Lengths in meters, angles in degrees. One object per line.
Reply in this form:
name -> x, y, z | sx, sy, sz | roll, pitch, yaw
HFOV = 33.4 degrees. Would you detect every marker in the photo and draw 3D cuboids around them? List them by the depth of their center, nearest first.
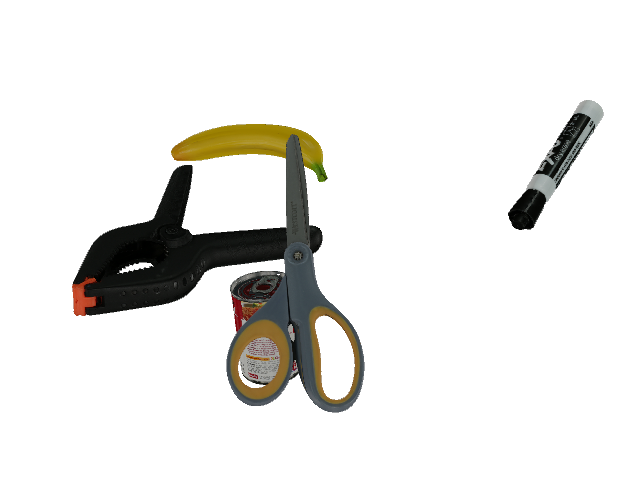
marker -> 0.161, -0.051, 0.729 | 0.020, 0.020, 0.121 | 0, 44, 47

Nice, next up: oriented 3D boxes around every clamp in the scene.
clamp -> -0.125, 0.001, 0.879 | 0.209, 0.036, 0.165 | -26, 43, -38

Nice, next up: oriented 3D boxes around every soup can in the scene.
soup can -> -0.055, 0.092, 1.124 | 0.068, 0.102, 0.068 | -4, 24, 2

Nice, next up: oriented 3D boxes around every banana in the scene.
banana -> -0.079, -0.113, 1.279 | 0.198, 0.037, 0.069 | 8, 40, 16

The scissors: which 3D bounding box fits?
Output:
scissors -> -0.031, 0.025, 0.704 | 0.096, 0.202, 0.016 | -18, -26, -4
